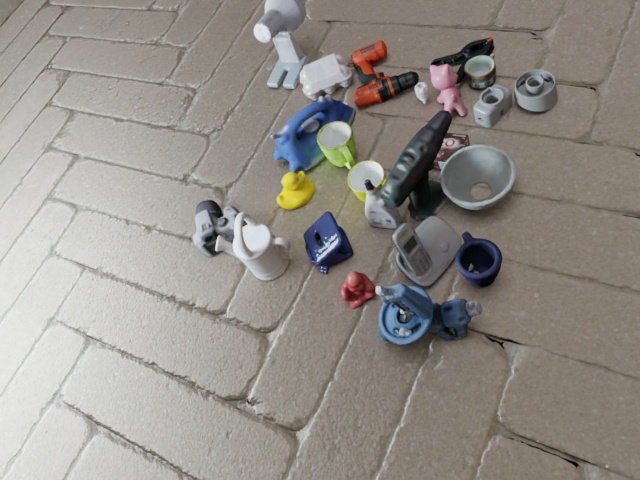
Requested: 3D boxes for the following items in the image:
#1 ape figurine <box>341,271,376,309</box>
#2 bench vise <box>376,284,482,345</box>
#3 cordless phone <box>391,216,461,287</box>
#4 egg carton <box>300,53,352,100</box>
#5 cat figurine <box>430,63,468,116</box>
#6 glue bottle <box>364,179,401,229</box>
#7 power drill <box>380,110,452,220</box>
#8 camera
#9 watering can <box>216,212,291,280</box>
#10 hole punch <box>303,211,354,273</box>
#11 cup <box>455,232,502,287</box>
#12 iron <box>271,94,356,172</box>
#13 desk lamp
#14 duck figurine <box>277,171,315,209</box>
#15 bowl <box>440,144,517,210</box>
[{"bbox_3d":[0.081,0.100,1.254,0.077,0.092,0.076,4,62,24],"label":"ape figurine"},{"bbox_3d":[0.197,0.124,1.113,0.207,0.220,0.121,-24,54,7],"label":"bench vise"},{"bbox_3d":[0.217,0.000,1.202,0.093,0.185,0.148,31,75,33],"label":"cordless phone"},{"bbox_3d":[0.017,-0.468,1.638,0.150,0.070,0.107,-22,55,8],"label":"egg carton"},{"bbox_3d":[0.320,-0.385,1.437,0.067,0.118,0.127,-19,55,11],"label":"cat figurine"},{"bbox_3d":[0.130,-0.084,1.296,0.078,0.174,0.037,8,64,26],"label":"glue bottle"},{"bbox_3d":[0.229,-0.147,1.272,0.075,0.209,0.230,32,76,34],"label":"power drill"},{"bbox_3d":[-0.269,-0.050,1.479,0.143,0.101,0.136,-27,54,5],"label":"camera"},{"bbox_3d":[-0.160,0.012,1.340,0.172,0.195,0.100,-23,55,7],"label":"watering can"},{"bbox_3d":[0.012,0.005,1.339,0.101,0.091,0.108,-28,54,4],"label":"hole punch"},{"bbox_3d":[0.326,0.047,1.186,0.091,0.095,0.117,-24,54,7],"label":"cup"},{"bbox_3d":[-0.019,-0.304,1.508,0.258,0.142,0.118,-44,55,-8],"label":"iron"},{"bbox_3d":[-0.110,-0.591,1.674,0.117,0.214,0.203,9,64,26],"label":"desk lamp"},{"bbox_3d":[-0.071,-0.134,1.460,0.104,0.086,0.077,-37,54,-2],"label":"duck figurine"},{"bbox_3d":[0.359,-0.129,1.293,0.167,0.075,0.167,-10,57,16],"label":"bowl"}]
